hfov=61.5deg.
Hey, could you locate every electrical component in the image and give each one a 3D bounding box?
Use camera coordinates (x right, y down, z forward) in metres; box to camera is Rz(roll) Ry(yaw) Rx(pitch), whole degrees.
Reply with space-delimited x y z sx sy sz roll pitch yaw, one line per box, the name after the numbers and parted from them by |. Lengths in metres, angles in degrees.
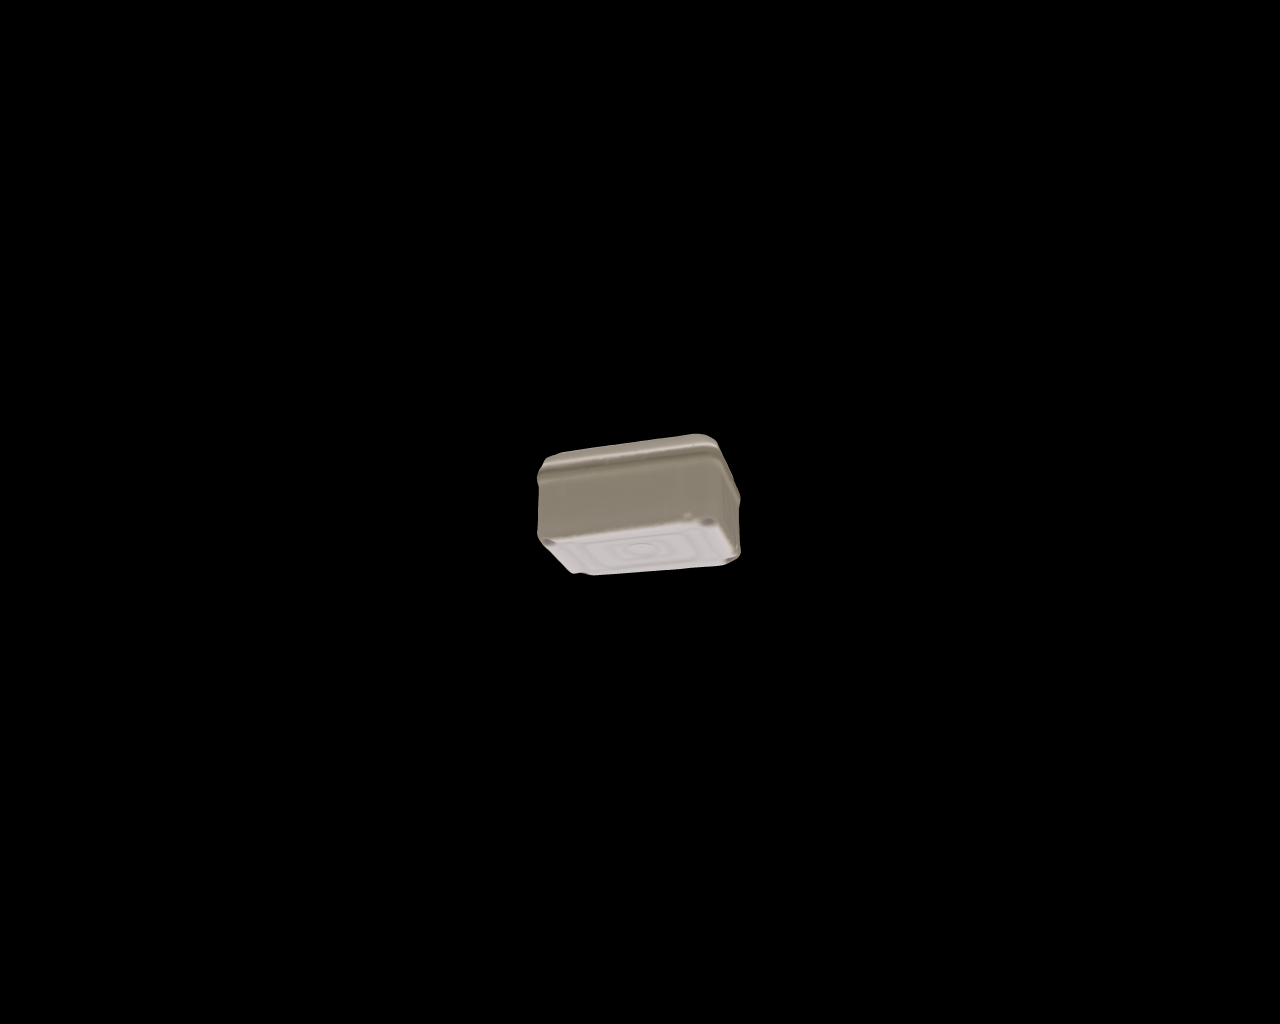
0.001 -0.003 0.650 0.113 0.057 0.078 -6 -23 14 | electrical component
